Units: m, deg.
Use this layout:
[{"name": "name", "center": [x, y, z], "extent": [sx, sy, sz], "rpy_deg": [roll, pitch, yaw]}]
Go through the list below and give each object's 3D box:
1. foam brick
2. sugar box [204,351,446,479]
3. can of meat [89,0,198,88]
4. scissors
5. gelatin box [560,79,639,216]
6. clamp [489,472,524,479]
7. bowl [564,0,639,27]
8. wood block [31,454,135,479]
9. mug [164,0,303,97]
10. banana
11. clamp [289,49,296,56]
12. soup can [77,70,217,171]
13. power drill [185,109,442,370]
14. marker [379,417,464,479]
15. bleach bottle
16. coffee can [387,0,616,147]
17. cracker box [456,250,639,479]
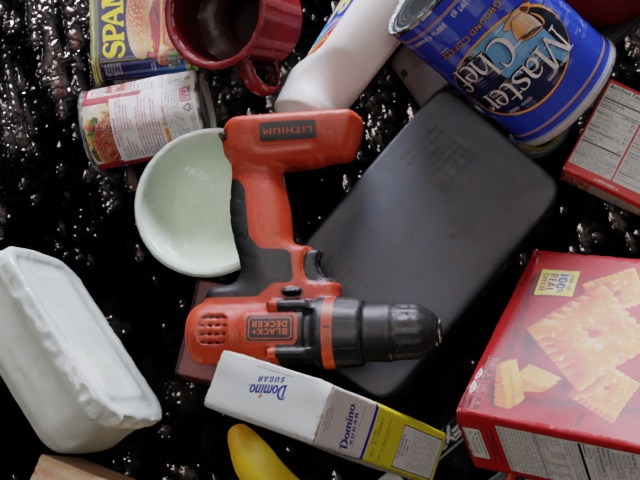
[{"name": "foam brick", "center": [-0.076, 0.077, 0.840], "extent": [0.051, 0.053, 0.078], "rpy_deg": [10, 77, 9]}, {"name": "sugar box", "center": [0.009, 0.125, 0.743], "extent": [0.093, 0.176, 0.048], "rpy_deg": [12, 76, 34]}, {"name": "can of meat", "center": [-0.150, -0.180, 0.917], "extent": [0.084, 0.057, 0.102], "rpy_deg": [-6, 75, 3]}, {"name": "scissors", "center": [0.222, -0.134, 0.881], "extent": [0.202, 0.016, 0.096], "rpy_deg": [-21, 75, 1]}, {"name": "gelatin box", "center": [0.245, -0.074, 0.855], "extent": [0.073, 0.030, 0.089], "rpy_deg": [27, 80, 14]}, {"name": "clamp", "center": [0.121, 0.271, 0.771], "extent": [0.165, 0.036, 0.210], "rpy_deg": [23, 76, 12]}, {"name": "bowl", "center": [0.208, -0.222, 0.863], "extent": [0.162, 0.055, 0.162], "rpy_deg": [15, 42, -14]}, {"name": "wood block", "center": [-0.116, 0.236, 0.781], "extent": [0.206, 0.091, 0.090], "rpy_deg": [19, 79, 11]}, {"name": "mug", "center": [-0.061, -0.172, 0.869], "extent": [0.093, 0.081, 0.117], "rpy_deg": [-27, 82, 25]}, {"name": "banana", "center": [0.007, 0.200, 0.794], "extent": [0.198, 0.037, 0.069], "rpy_deg": [18, 54, 20]}, {"name": "clamp", "center": [-0.056, -0.239, 0.931], "extent": [0.172, 0.039, 0.120], "rpy_deg": [28, 85, 19]}, {"name": "soup can", "center": [-0.142, -0.100, 0.887], "extent": [0.102, 0.068, 0.068], "rpy_deg": [-10, 74, 3]}, {"name": "power drill", "center": [-0.005, 0.001, 0.775], "extent": [0.184, 0.057, 0.187], "rpy_deg": [-2, 74, 8]}, {"name": "marker", "center": [0.097, 0.153, 0.816], "extent": [0.121, 0.020, 0.020], "rpy_deg": [-38, 74, -5]}, {"name": "bleach bottle", "center": [0.039, -0.174, 0.870], "extent": [0.068, 0.103, 0.250], "rpy_deg": [36, 81, -16]}, {"name": "coffee can", "center": [0.136, -0.152, 0.804], "extent": [0.140, 0.103, 0.103], "rpy_deg": [37, 80, -17]}, {"name": "cracker box", "center": [0.220, 0.090, 0.720], "extent": [0.214, 0.072, 0.164], "rpy_deg": [5, 46, 36]}]
